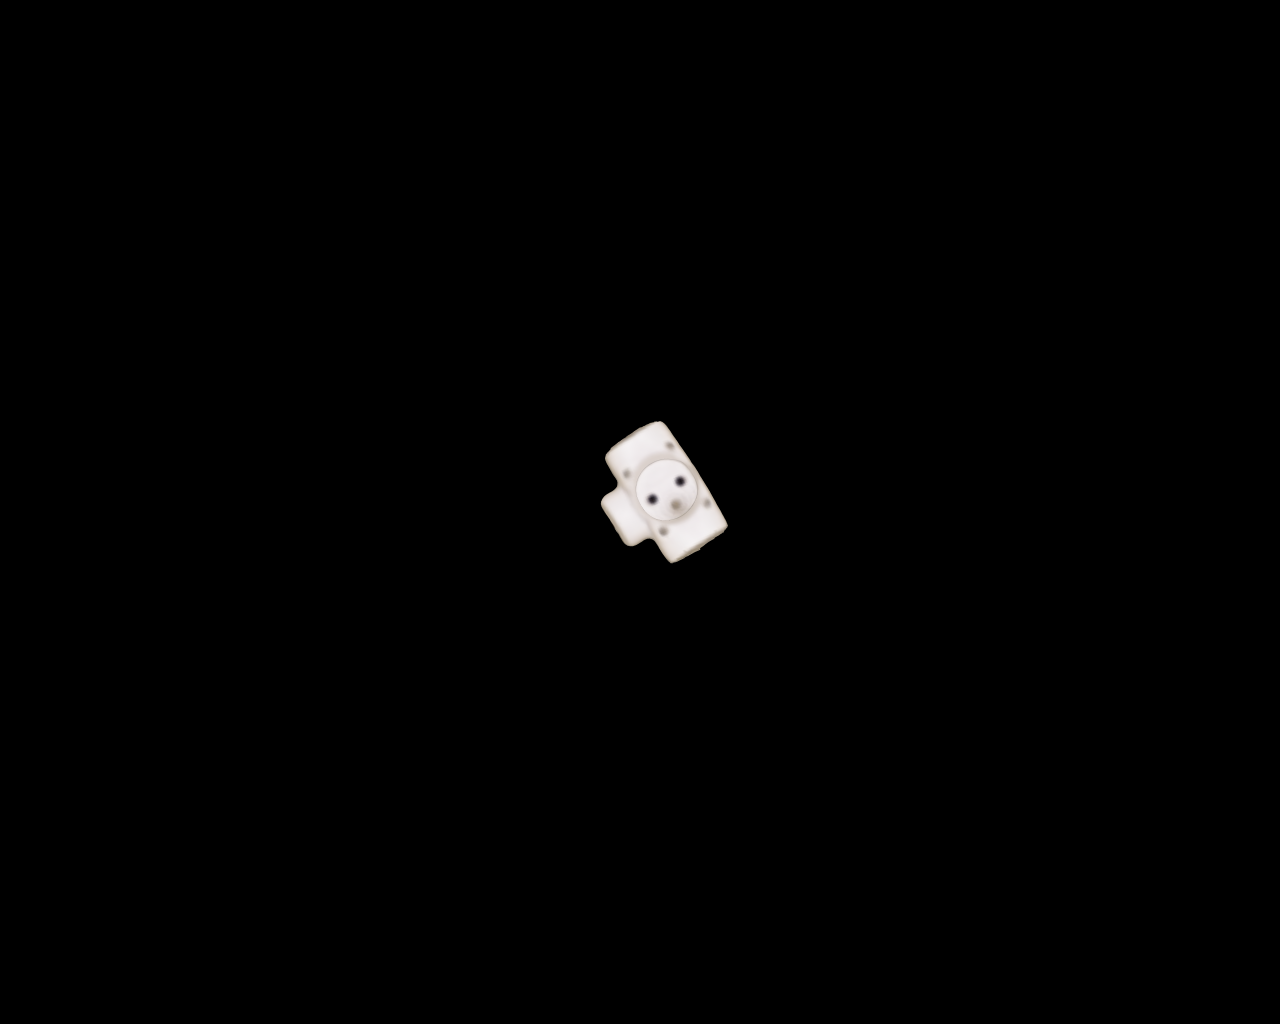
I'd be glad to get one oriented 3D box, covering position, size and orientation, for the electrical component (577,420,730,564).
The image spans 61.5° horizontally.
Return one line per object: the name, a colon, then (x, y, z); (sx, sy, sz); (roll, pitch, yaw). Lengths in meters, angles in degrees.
electrical component: (0.001, -0.003, 0.650); (0.079, 0.077, 0.044); (-32, -4, -2)
